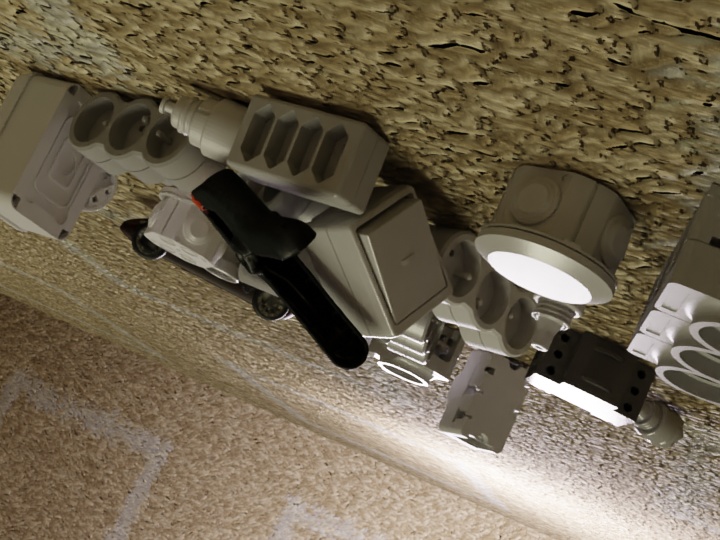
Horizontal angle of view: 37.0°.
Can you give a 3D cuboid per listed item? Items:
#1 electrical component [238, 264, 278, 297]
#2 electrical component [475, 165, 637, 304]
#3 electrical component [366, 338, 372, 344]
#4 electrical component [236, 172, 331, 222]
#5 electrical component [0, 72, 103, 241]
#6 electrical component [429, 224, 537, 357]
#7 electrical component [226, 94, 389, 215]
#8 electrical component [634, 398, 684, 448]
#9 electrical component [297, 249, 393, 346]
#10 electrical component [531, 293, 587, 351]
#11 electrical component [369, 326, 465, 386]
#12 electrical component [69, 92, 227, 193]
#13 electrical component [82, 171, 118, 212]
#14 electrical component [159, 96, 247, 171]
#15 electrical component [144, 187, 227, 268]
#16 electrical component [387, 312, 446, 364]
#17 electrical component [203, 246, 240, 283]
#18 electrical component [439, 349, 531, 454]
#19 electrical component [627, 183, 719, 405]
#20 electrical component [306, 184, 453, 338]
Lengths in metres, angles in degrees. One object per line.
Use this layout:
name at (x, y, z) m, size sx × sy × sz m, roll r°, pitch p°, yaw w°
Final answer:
electrical component at (-0.076, -0.001, 1.017) m, size 0.077 × 0.044 × 0.079 m, roll 22°, pitch 166°, yaw 17°
electrical component at (0.108, -0.018, 0.591) m, size 0.080 × 0.051 × 0.080 m, roll 24°, pitch 167°, yaw 6°
electrical component at (-0.023, 0.046, 1.108) m, size 0.079 × 0.043 × 0.077 m, roll 19°, pitch 166°, yaw 29°
electrical component at (-0.044, -0.044, 0.773) m, size 0.074 × 0.052 × 0.138 m, roll 31°, pitch 166°, yaw -23°
electrical component at (-0.251, -0.090, 0.849) m, size 0.057 × 0.113 × 0.078 m, roll 16°, pitch 164°, yaw 27°
electrical component at (0.068, 0.013, 0.782) m, size 0.074 × 0.052 × 0.138 m, roll 13°, pitch 161°, yaw 43°
electrical component at (-0.024, -0.065, 0.664) m, size 0.083 × 0.047 × 0.076 m, roll 19°, pitch 174°, yaw 28°
electrical component at (0.251, 0.127, 0.929) m, size 0.061 × 0.035 × 0.035 m, roll 35°, pitch 164°, yaw -29°
electrical component at (0.000, 0.000, 0.824) m, size 0.096 × 0.061 × 0.061 m, roll 40°, pitch -175°, yaw -33°
electrical component at (0.127, 0.023, 0.691) m, size 0.035 × 0.061 × 0.035 m, roll 24°, pitch 167°, yaw 6°
electrical component at (0.053, 0.077, 1.056) m, size 0.050 × 0.055 × 0.089 m, roll 32°, pitch 165°, yaw -27°
electrical component at (-0.146, -0.087, 0.797) m, size 0.138 × 0.052 × 0.074 m, roll 15°, pitch 164°, yaw 39°
electrical component at (-0.267, -0.087, 1.022) m, size 0.047 × 0.055 × 0.055 m, roll 19°, pitch 166°, yaw 43°
electrical component at (-0.094, -0.093, 0.700) m, size 0.078 × 0.040 × 0.040 m, roll 24°, pitch 167°, yaw 8°
electrical component at (-0.158, -0.040, 1.005) m, size 0.080 × 0.051 × 0.080 m, roll 24°, pitch 167°, yaw 6°
electrical component at (0.033, 0.037, 0.945) m, size 0.074 × 0.052 × 0.138 m, roll 23°, pitch 167°, yaw 11°
electrical component at (-0.127, -0.016, 1.051) m, size 0.040 × 0.046 × 0.040 m, roll 24°, pitch 167°, yaw 6°
electrical component at (0.121, 0.126, 1.046) m, size 0.050 × 0.089 × 0.056 m, roll 30°, pitch 166°, yaw -19°
electrical component at (0.199, 0.024, 0.560) m, size 0.089 × 0.061 × 0.150 m, roll 23°, pitch 167°, yaw 12°
electrical component at (0.016, 0.000, 0.689) m, size 0.061 × 0.062 × 0.096 m, roll -1°, pitch 118°, yaw 50°
